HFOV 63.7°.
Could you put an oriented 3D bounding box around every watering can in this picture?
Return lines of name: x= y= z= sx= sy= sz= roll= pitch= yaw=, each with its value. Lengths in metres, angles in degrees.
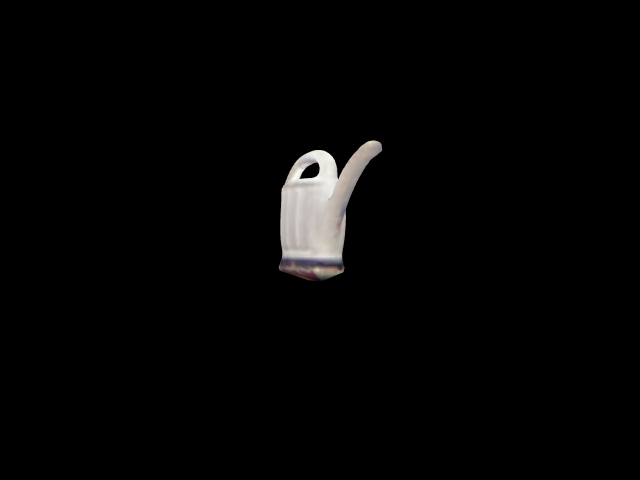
watering can: x=0.003 y=-0.043 z=0.850 sx=0.104 sy=0.225 sz=0.347 roll=1 pitch=-2 yaw=-23
